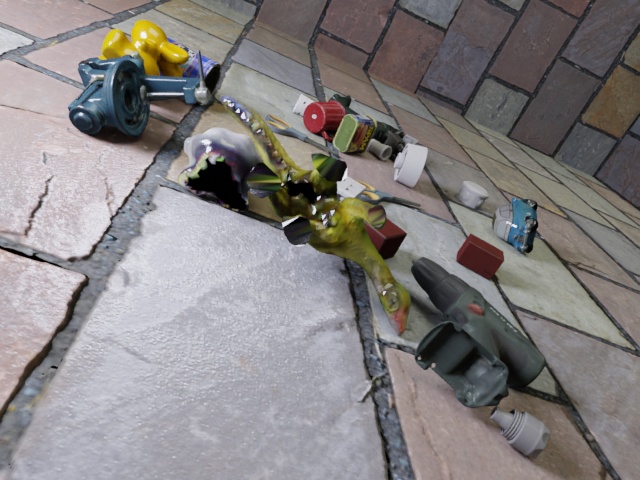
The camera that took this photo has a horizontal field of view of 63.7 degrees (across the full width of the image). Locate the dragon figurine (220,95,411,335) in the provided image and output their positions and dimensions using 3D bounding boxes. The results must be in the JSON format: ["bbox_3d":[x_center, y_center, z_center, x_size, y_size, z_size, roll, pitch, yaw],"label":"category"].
[{"bbox_3d":[0.002,-0.038,0.764,0.417,0.122,0.239,53,-1,26],"label":"dragon figurine"}]

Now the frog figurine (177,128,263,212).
[{"bbox_3d":[-0.147,-0.137,0.831,0.137,0.120,0.163,7,37,1],"label":"frog figurine"}]
